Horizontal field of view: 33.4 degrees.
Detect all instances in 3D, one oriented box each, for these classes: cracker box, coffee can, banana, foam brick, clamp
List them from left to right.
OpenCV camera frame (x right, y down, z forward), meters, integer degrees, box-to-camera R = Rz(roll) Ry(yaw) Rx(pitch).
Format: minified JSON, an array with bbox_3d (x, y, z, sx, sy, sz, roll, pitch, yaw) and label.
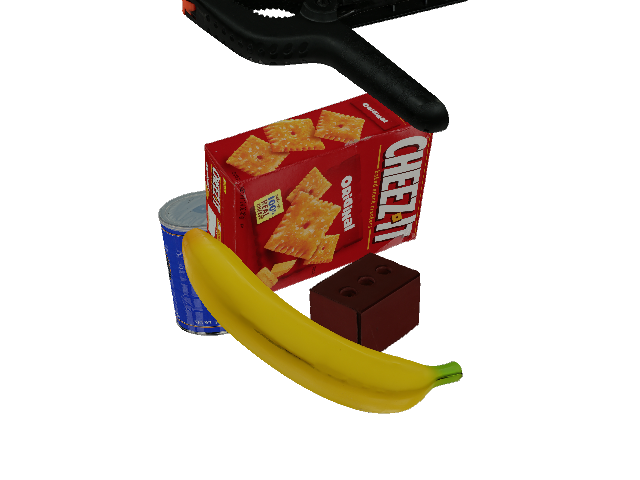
[{"bbox_3d":[-0.128,0.025,1.245,0.103,0.140,0.103,-4,26,2],"label":"coffee can"},{"bbox_3d":[-0.014,0.054,0.647,0.198,0.037,0.069,29,25,12],"label":"banana"},{"bbox_3d":[-0.002,-0.042,1.025,0.213,0.164,0.072,-19,50,-22],"label":"cracker box"},{"bbox_3d":[0.004,-0.144,0.734,0.210,0.164,0.036,7,-42,2],"label":"clamp"},{"bbox_3d":[0.036,0.053,0.843,0.053,0.051,0.078,22,37,36],"label":"foam brick"}]
